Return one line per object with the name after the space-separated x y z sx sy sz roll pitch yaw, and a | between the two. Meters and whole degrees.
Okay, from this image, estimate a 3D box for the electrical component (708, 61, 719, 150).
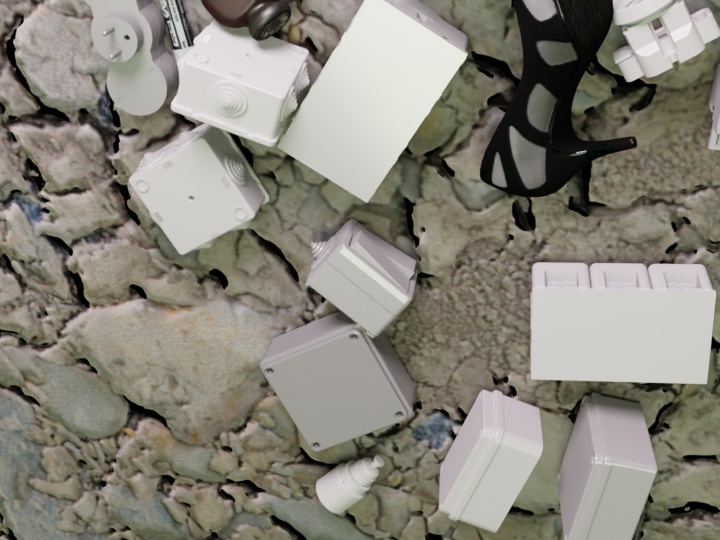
0.299 -0.135 0.839 0.042 0.063 0.081 7 117 4 | electrical component

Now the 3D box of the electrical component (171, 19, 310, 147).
-0.095 -0.155 0.871 0.100 0.099 0.048 20 130 -2 | electrical component

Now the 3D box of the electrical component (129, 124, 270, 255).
-0.142 -0.071 0.946 0.100 0.048 0.099 -26 109 20 | electrical component

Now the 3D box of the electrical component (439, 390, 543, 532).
0.121 0.179 1.013 0.057 0.078 0.113 21 117 -5 | electrical component

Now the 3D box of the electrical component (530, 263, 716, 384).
0.225 0.044 0.940 0.150 0.061 0.089 1 116 8 | electrical component

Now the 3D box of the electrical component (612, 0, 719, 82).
0.228 -0.189 0.828 0.078 0.058 0.057 -26 112 20 | electrical component

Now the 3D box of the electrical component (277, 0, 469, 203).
0.011 -0.146 0.879 0.089 0.061 0.150 31 116 -7 | electrical component

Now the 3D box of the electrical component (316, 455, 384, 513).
-0.008 0.209 1.068 0.078 0.040 0.040 -39 105 23 | electrical component

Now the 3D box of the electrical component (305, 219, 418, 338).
0.000 0.000 0.952 0.096 0.061 0.061 39 115 -11 | electrical component

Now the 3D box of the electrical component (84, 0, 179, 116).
-0.195 -0.193 0.880 0.052 0.073 0.138 -7 115 12 | electrical component

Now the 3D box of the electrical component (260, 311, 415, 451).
-0.019 0.101 1.008 0.109 0.056 0.108 -23 110 18 | electrical component

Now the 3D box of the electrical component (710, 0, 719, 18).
0.289 -0.206 0.811 0.045 0.045 0.055 -35 124 22 | electrical component

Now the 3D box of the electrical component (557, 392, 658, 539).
0.224 0.187 0.984 0.056 0.108 0.108 11 117 0 | electrical component
